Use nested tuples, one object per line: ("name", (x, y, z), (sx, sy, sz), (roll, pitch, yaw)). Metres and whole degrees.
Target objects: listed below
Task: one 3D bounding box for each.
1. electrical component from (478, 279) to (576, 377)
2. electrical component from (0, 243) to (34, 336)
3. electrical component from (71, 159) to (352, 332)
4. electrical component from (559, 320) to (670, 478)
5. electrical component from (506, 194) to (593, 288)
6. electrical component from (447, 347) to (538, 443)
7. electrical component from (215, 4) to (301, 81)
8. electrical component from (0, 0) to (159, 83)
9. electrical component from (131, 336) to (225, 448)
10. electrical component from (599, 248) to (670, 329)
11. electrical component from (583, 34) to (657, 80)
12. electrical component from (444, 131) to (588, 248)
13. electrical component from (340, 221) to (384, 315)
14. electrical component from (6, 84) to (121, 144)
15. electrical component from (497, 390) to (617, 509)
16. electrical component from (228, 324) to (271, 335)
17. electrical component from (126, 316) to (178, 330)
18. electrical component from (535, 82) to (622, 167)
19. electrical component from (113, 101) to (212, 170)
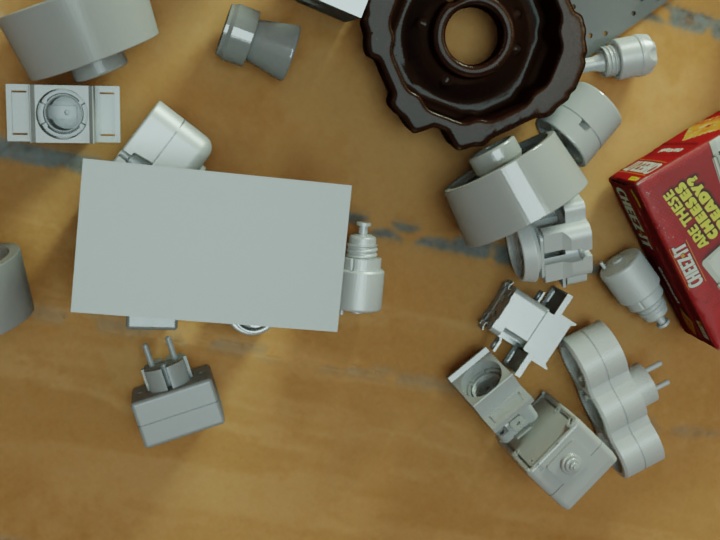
("electrical component", (0.139, 0.044, 0.906), (0.064, 0.042, 0.081), (33, 92, -13))
("electrical component", (-0.295, 0.027, 0.793), (0.108, 0.108, 0.060), (-17, 108, -7))
("electrical component", (-0.107, -0.018, 0.779), (0.186, 0.060, 0.105), (5, 94, -11))
("electrical component", (0.232, 0.104, 0.928), (0.074, 0.052, 0.138), (-27, 103, -5))
("electrical component", (0.155, -0.022, 0.888), (0.057, 0.058, 0.078), (-12, 123, -5))
("electrical component", (0.113, 0.107, 0.899), (0.042, 0.081, 0.063), (-38, 126, -2))
("electrical component", (-0.079, -0.175, 0.826), (0.055, 0.045, 0.045), (18, 96, -13))
("electrical component", (-0.198, -0.171, 0.776), (0.108, 0.108, 0.060), (-22, 109, -6))
("electrical component", (-0.151, 0.091, 0.859), (0.066, 0.047, 0.076), (-18, 102, -7))
("electrical component", (0.239, 0.017, 0.920), (0.040, 0.040, 0.078), (-39, 104, -2))
("electrical component", (0.211, -0.173, 0.885), (0.061, 0.035, 0.035), (-12, 102, -6))
("electrical component", (0.118, -0.071, 0.851), (0.108, 0.108, 0.060), (-30, 98, -4))
("electrical component", (0.000, 0.000, 0.874), (0.040, 0.040, 0.078), (3, 99, -11))
("electrical component", (-0.219, -0.117, 0.801), (0.081, 0.064, 0.042), (0, 101, -10))
("electrical component", (0.169, 0.155, 0.902), (0.061, 0.096, 0.061), (44, 90, -15))
("electrical component", (-0.085, 0.031, 0.852), (0.048, 0.062, 0.048), (-2, 100, -10))
("electrical component", (-0.180, 0.010, 0.839), (0.077, 0.047, 0.065), (2, 99, -11))
("electrical component", (0.180, -0.120, 0.879), (0.047, 0.055, 0.055), (-46, 104, -4))
("electrical component", (-0.159, -0.074, 0.825), (0.059, 0.054, 0.095), (37, 92, -14))
